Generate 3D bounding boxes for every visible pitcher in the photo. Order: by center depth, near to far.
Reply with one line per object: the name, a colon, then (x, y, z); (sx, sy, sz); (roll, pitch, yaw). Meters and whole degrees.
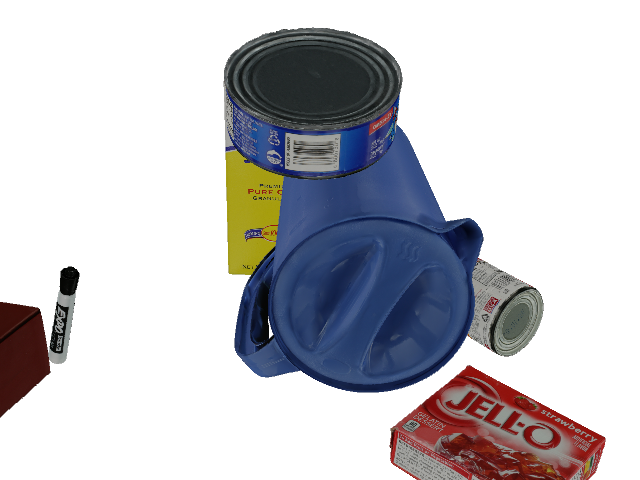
pitcher: (0.020, -0.003, 0.785); (0.149, 0.145, 0.243); (6, 26, -6)

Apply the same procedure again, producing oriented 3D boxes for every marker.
marker: (-0.259, 0.075, 1.078); (0.020, 0.121, 0.020); (12, 35, -9)

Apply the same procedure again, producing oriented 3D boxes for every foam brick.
foam brick: (-0.227, 0.082, 0.713); (0.053, 0.051, 0.078); (7, 29, 23)

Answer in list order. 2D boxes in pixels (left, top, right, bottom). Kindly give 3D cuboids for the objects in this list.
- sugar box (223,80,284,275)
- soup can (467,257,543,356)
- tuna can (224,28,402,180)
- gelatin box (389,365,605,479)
sugar box: (-0.036, -0.058, 0.945); (0.093, 0.176, 0.048); (1, 16, 7)
soup can: (0.140, 0.052, 0.958); (0.068, 0.068, 0.102); (0, 22, -43)
tuna can: (-0.004, -0.068, 0.521); (0.086, 0.034, 0.086); (1, 42, -1)
gelatin box: (0.093, 0.110, 0.565); (0.089, 0.030, 0.073); (28, 39, 32)
